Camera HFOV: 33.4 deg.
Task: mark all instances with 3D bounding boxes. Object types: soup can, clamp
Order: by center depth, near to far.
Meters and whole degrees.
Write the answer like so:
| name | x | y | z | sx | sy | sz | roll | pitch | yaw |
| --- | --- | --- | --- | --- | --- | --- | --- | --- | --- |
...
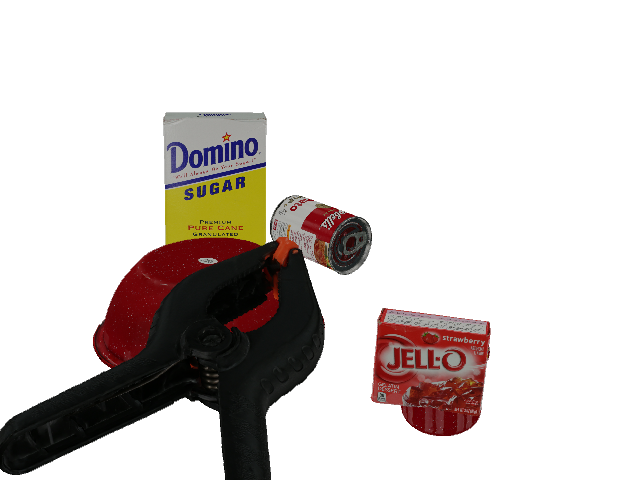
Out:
| name | x | y | z | sx | sy | sz | roll | pitch | yaw |
| --- | --- | --- | --- | --- | --- | --- | --- | --- | --- |
| clamp | -0.041 | 0.062 | 0.462 | 0.120 | 0.039 | 0.171 | 27 | 48 | 20 |
| soup can | 0.000 | -0.008 | 1.222 | 0.102 | 0.068 | 0.068 | 22 | 15 | 42 |

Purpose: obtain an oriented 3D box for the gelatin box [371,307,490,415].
| name | x | y | z | sx | sy | sz | roll | pitch | yaw |
| --- | --- | --- | --- | --- | --- | --- | --- | --- | --- |
| gelatin box | 0.087 | 0.097 | 0.851 | 0.089 | 0.073 | 0.030 | 7 | 22 | 9 |

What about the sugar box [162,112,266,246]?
| name | x | y | z | sx | sy | sz | roll | pitch | yaw |
| --- | --- | --- | --- | --- | --- | --- | --- | --- | --- |
| sugar box | -0.095 | -0.027 | 0.967 | 0.093 | 0.176 | 0.048 | -1 | 15 | -5 |

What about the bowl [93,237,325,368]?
| name | x | y | z | sx | sy | sz | roll | pitch | yaw |
| --- | --- | --- | --- | --- | --- | --- | --- | --- | --- |
| bowl | -0.078 | 0.039 | 0.738 | 0.162 | 0.055 | 0.162 | -2 | 21 | 0 |

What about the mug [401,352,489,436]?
| name | x | y | z | sx | sy | sz | roll | pitch | yaw |
| --- | --- | --- | --- | --- | --- | --- | --- | --- | --- |
| mug | 0.128 | 0.135 | 1.073 | 0.093 | 0.081 | 0.117 | 21 | 39 | 34 |
